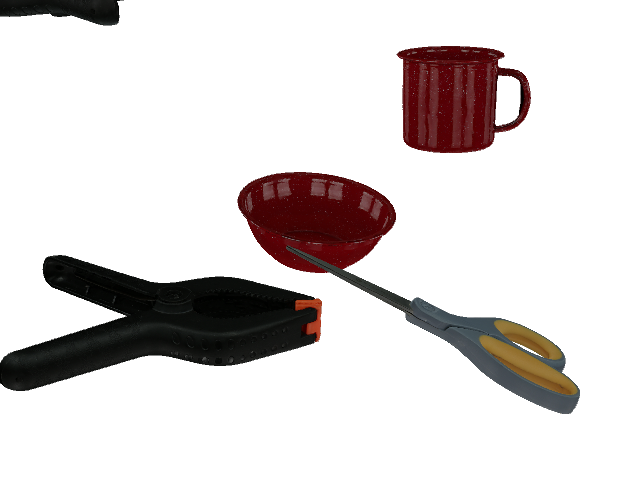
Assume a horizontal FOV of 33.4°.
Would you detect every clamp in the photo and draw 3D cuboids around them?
[{"bbox_3d":[-0.106,0.049,0.733,0.209,0.036,0.164,-2,25,-10],"label":"clamp"},{"bbox_3d":[-0.183,-0.191,0.808,0.172,0.039,0.120,13,24,29],"label":"clamp"}]

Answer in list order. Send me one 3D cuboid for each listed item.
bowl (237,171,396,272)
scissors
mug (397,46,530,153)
[{"bbox_3d":[-0.006,-0.013,1.090,0.162,0.055,0.162,6,28,-3],"label":"bowl"},{"bbox_3d":[0.079,0.047,0.689,0.202,0.016,0.096,32,20,17],"label":"scissors"},{"bbox_3d":[0.125,-0.124,0.937,0.117,0.081,0.093,3,18,12],"label":"mug"}]
